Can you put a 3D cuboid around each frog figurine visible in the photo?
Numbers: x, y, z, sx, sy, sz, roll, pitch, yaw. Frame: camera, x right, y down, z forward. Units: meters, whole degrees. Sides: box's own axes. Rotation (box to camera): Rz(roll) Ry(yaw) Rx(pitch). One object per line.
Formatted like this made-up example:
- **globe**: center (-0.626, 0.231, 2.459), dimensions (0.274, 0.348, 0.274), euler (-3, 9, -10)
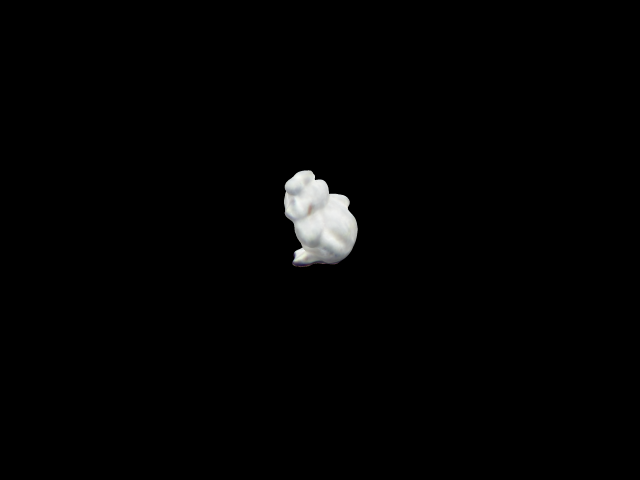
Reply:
- **frog figurine**: center (0.003, -0.043, 0.850), dimensions (0.123, 0.156, 0.140), euler (20, 38, 28)
